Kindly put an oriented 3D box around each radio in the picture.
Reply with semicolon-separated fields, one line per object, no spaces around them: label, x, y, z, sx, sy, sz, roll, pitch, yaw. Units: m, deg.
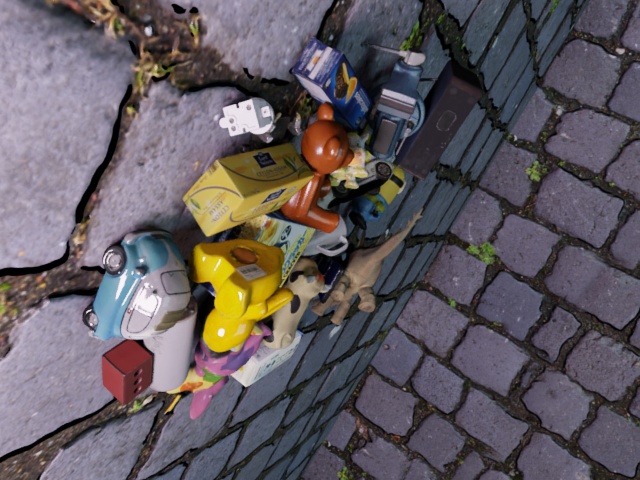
radio;0.242;-0.245;1.121;0.131;0.073;0.229;-79;-164;-59

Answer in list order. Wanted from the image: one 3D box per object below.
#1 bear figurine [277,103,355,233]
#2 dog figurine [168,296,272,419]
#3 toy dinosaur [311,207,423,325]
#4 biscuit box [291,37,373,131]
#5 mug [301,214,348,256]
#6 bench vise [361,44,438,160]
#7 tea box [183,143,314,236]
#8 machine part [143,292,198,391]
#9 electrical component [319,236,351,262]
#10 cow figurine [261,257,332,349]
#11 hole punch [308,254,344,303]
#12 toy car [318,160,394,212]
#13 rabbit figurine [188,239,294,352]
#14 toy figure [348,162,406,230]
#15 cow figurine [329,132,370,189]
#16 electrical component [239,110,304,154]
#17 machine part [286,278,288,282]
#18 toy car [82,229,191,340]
bear figurine;0.005;-0.114;0.876;0.132;0.120;0.196;11;138;-32
dog figurine;-0.198;0.214;0.976;0.219;0.109;0.191;-53;161;-4
toy dinosaur;0.096;0.074;1.294;0.471;0.105;0.198;-39;-155;54
biscuit box;0.026;-0.241;0.861;0.062;0.059;0.202;-58;161;3
mug;-0.002;-0.003;1.110;0.107;0.110;0.080;-29;152;-30
bench vise;0.150;-0.281;1.026;0.241;0.129;0.223;-66;163;-47
tea box;-0.098;-0.076;0.768;0.098;0.068;0.169;-38;173;38
machine part;-0.235;0.155;0.833;0.079;0.079;0.243;-35;152;-46
electrical component;0.028;0.002;1.224;0.119;0.075;0.047;-20;140;-53
cow figurine;-0.058;0.123;1.067;0.085;0.127;0.195;37;71;-43
hole punch;-0.007;0.071;1.259;0.116;0.092;0.142;-95;-151;-73
toy car;0.071;-0.113;1.111;0.202;0.056;0.073;-25;161;-30
rabbit figurine;-0.123;0.085;0.795;0.162;0.122;0.173;-23;139;-54
toy figure;0.141;-0.111;1.310;0.180;0.082;0.089;-48;157;-14
cow figurine;0.053;-0.158;0.977;0.167;0.068;0.098;127;-32;-77
electrical component;-0.068;-0.158;0.788;0.102;0.045;0.078;-21;139;-59
machine part;-0.076;0.084;1.163;0.084;0.039;0.138;-30;149;-42
toy car;-0.225;0.071;0.692;0.161;0.103;0.109;-62;159;9
